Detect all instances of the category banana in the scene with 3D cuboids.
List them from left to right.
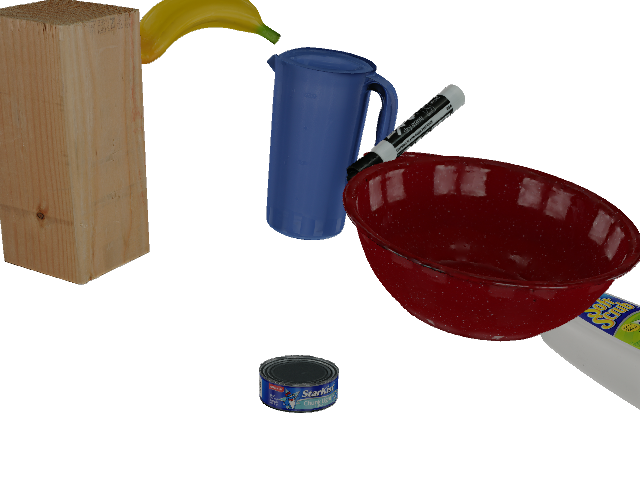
[{"bbox_3d":[-0.118,-0.210,1.024,0.070,0.037,0.197,44,38,19],"label":"banana"}]

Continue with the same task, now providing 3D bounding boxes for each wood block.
[{"bbox_3d":[-0.203,-0.082,0.861,0.091,0.206,0.090,14,25,28],"label":"wood block"}]

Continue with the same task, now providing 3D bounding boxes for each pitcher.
[{"bbox_3d":[0.003,-0.126,1.414,0.144,0.243,0.149,-1,24,-20],"label":"pitcher"}]

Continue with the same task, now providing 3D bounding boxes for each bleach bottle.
[{"bbox_3d":[0.264,0.088,1.037,0.102,0.068,0.251,-16,25,-27],"label":"bleach bottle"}]

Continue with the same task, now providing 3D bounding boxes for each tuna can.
[{"bbox_3d":[-0.023,0.153,1.137,0.086,0.034,0.086,1,14,-1],"label":"tuna can"}]

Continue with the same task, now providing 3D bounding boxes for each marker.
[{"bbox_3d":[0.064,-0.079,0.807,0.121,0.020,0.020,-40,19,-24],"label":"marker"}]

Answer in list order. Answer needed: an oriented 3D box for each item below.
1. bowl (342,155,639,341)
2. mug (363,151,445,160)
[{"bbox_3d":[0.089,0.009,0.584,0.162,0.055,0.162,6,26,-3],"label":"bowl"},{"bbox_3d":[0.096,-0.038,1.011,0.117,0.081,0.093,7,12,17],"label":"mug"}]
